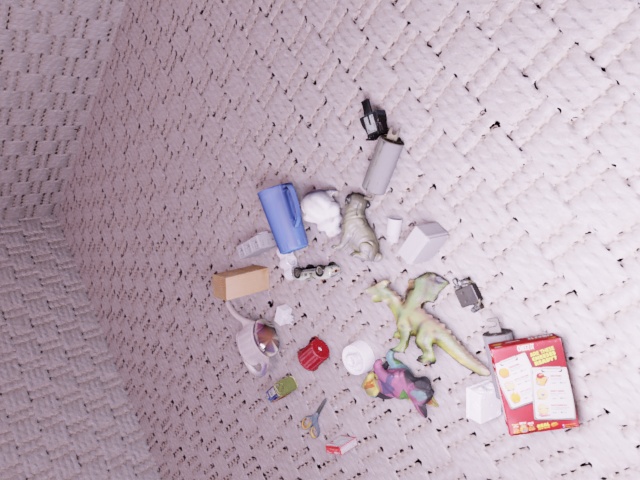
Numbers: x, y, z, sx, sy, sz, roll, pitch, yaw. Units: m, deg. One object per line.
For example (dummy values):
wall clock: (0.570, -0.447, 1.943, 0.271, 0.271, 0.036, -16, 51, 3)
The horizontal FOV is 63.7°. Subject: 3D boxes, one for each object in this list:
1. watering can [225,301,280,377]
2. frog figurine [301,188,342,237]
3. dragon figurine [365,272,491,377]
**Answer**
watering can: (-0.280, 0.378, 2.082, 0.221, 0.104, 0.351, -36, 72, 41)
frog figurine: (0.005, -0.086, 1.714, 0.136, 0.122, 0.161, -15, 75, 26)
dragon figurine: (0.309, 0.216, 1.481, 0.412, 0.122, 0.242, 12, 97, 34)
